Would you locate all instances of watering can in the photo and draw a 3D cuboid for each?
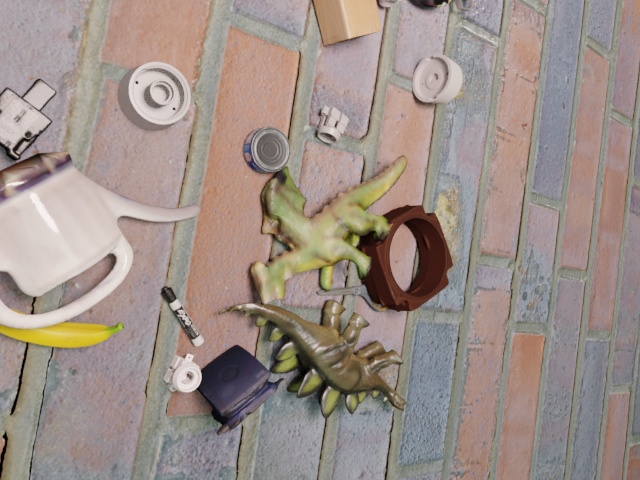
[{"bbox_3d":[-0.348,-0.030,0.759,0.354,0.103,0.221,-44,115,-40],"label":"watering can"}]

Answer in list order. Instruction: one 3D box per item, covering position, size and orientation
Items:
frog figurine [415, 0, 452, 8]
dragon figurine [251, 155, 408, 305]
[{"bbox_3d":[0.249,-0.607,1.153,0.138,0.120,0.162,-16,65,-7],"label":"frog figurine"},{"bbox_3d":[0.003,-0.050,0.997,0.240,0.122,0.415,34,72,-22],"label":"dragon figurine"}]
